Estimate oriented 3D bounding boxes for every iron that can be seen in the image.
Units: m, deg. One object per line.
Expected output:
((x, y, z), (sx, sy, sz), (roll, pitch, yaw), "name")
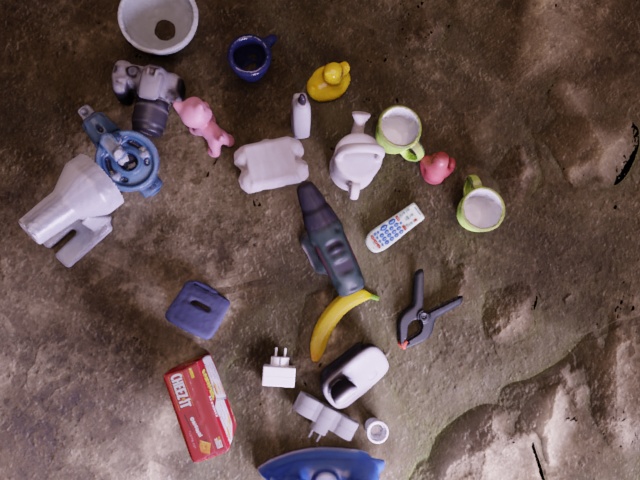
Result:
((0.004, 0.479, 1.119), (0.258, 0.141, 0.119), (6, 83, -4), "iron")

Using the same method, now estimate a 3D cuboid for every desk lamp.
((-0.471, -0.052, 1.101), (0.118, 0.213, 0.203), (44, 82, 1), "desk lamp")

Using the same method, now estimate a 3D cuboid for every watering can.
((0.075, -0.175, 1.169), (0.101, 0.194, 0.173), (-17, 85, -6), "watering can")

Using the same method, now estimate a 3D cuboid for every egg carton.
((-0.104, -0.161, 1.216), (0.150, 0.069, 0.107), (-14, 85, -6), "egg carton")

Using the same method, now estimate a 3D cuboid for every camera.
((-0.366, -0.293, 1.193), (0.143, 0.100, 0.137), (11, 83, -3), "camera")

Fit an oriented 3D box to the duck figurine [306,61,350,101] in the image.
((0.021, -0.351, 1.238), (0.104, 0.086, 0.077), (-30, 87, -7), "duck figurine")

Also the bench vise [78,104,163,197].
((-0.411, -0.178, 1.117), (0.207, 0.219, 0.121), (31, 82, 0), "bench vise")

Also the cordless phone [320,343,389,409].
((0.074, 0.273, 1.125), (0.148, 0.185, 0.094), (-41, 88, -7), "cordless phone")

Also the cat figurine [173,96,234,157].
((-0.241, -0.245, 1.189), (0.067, 0.117, 0.128), (-43, 88, -7), "cat figurine")

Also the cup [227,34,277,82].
((-0.139, -0.387, 1.224), (0.118, 0.095, 0.092), (-41, 88, -7), "cup")

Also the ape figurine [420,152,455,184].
((0.255, -0.163, 1.234), (0.078, 0.092, 0.076), (25, 82, -1), "ape figurine")

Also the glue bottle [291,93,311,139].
((-0.040, -0.268, 1.180), (0.037, 0.173, 0.078), (-9, 84, -5), "glue bottle")

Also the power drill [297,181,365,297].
((0.010, 0.004, 1.137), (0.075, 0.208, 0.230), (-27, 86, -7), "power drill")

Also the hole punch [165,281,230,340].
((-0.247, 0.139, 1.161), (0.108, 0.091, 0.101), (27, 82, -1), "hole punch")

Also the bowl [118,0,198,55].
((-0.340, -0.465, 1.227), (0.167, 0.074, 0.167), (1, 84, -5), "bowl")
